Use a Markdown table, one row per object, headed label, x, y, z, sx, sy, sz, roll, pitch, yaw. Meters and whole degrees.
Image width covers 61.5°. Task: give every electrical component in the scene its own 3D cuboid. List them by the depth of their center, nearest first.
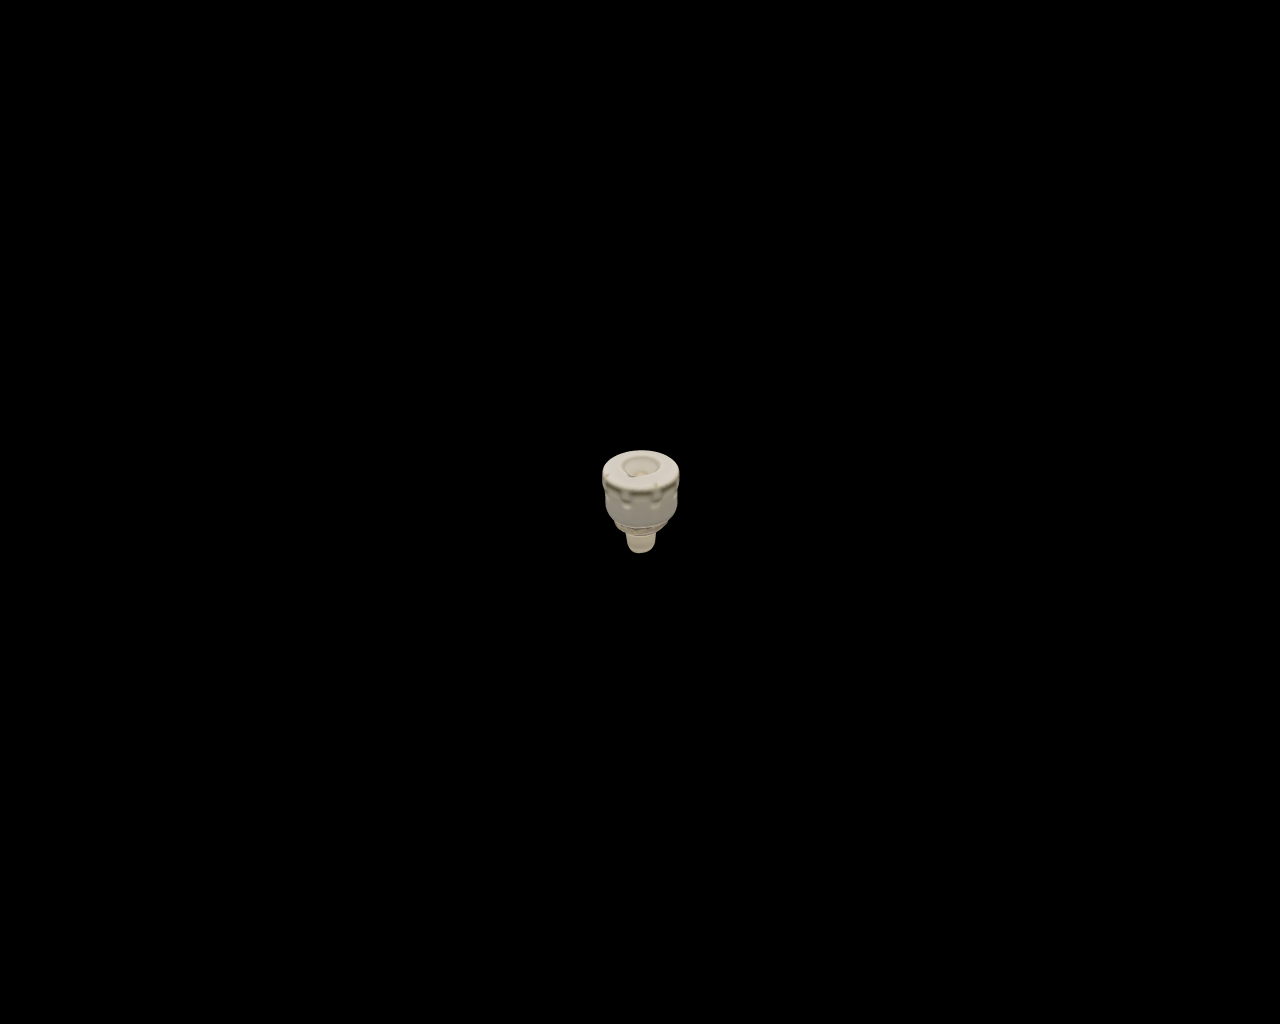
| label | x | y | z | sx | sy | sz | roll | pitch | yaw |
| --- | --- | --- | --- | --- | --- | --- | --- | --- | --- |
| electrical component | 0.001 | -0.003 | 0.650 | 0.048 | 0.062 | 0.048 | 0 | 32 | 0 |
